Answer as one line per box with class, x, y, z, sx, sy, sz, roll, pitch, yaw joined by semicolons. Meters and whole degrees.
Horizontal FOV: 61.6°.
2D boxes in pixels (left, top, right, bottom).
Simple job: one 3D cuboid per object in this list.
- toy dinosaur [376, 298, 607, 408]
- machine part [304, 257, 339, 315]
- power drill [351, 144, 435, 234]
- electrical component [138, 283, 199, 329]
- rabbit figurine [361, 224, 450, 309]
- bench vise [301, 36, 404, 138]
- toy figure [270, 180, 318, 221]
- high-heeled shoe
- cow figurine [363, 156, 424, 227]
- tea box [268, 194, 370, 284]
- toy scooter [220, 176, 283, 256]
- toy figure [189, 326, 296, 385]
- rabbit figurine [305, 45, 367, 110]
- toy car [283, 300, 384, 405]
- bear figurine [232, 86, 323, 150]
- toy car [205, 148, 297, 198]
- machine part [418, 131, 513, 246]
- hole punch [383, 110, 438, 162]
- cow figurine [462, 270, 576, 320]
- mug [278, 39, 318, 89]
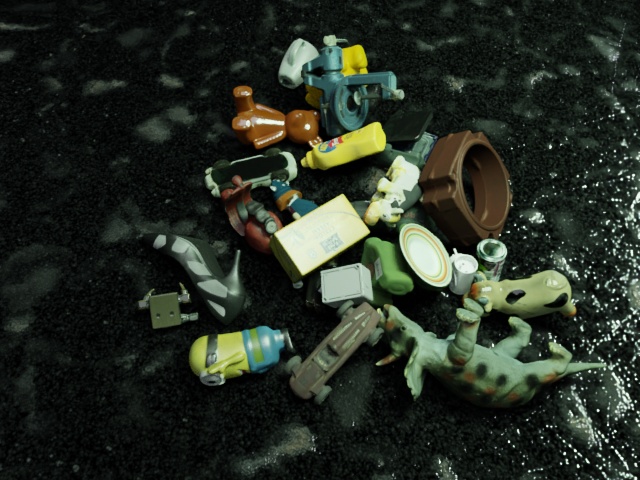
toy dinosaur;0.288;0.223;0.931;0.405;0.192;0.131;24;17;-4
machine part;-0.002;0.079;1.050;0.084;0.039;0.139;10;55;-8
power drill;0.141;-0.107;1.154;0.232;0.086;0.207;13;54;2
electrical component;-0.283;0.123;0.998;0.102;0.045;0.078;-14;88;-10
rabbit figurine;0.168;0.057;1.052;0.170;0.121;0.159;6;49;-22
bench vise;0.075;-0.335;1.168;0.241;0.223;0.129;10;12;39
toy figure;-0.051;-0.071;1.128;0.155;0.064;0.058;40;100;24
high-heeled shoe;-0.249;0.069;1.035;0.249;0.086;0.145;11;87;22
cow figurine;0.153;-0.081;1.068;0.098;0.068;0.167;30;62;3
tea box;-0.002;-0.003;1.029;0.170;0.068;0.098;-33;83;-26
toy scooter;-0.137;-0.055;1.067;0.075;0.135;0.184;-36;68;-25
toy figure;-0.137;0.196;0.941;0.180;0.082;0.089;-17;49;-9
rabbit figurine;0.045;-0.364;1.293;0.162;0.122;0.173;-6;77;-5
toy car;0.024;0.193;0.934;0.202;0.053;0.089;-47;71;1
bear figurine;-0.092;-0.266;1.210;0.196;0.131;0.120;1;70;3
toy car;-0.150;-0.144;1.169;0.202;0.056;0.073;-16;66;-13
machine part;0.304;-0.104;1.097;0.200;0.087;0.201;47;57;-26
hole punch;0.204;-0.233;1.245;0.116;0.092;0.142;8;55;36
cow figurine;0.364;0.105;1.005;0.195;0.127;0.085;-14;52;23
mug;-0.058;-0.436;1.336;0.081;0.109;0.107;26;72;4
